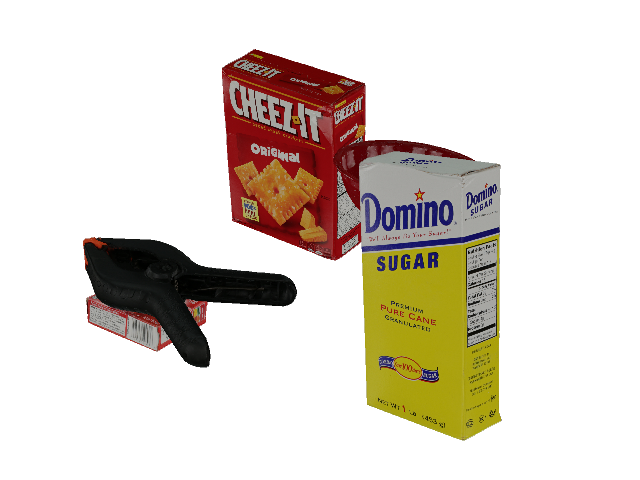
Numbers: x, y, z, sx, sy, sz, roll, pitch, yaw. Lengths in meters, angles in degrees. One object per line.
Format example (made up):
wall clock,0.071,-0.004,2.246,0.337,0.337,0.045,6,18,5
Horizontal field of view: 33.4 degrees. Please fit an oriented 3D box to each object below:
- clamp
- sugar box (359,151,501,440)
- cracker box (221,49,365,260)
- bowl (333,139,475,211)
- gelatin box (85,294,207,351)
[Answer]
clamp,-0.106,0.033,0.816,0.172,0.039,0.120,29,32,33
sugar box,0.072,0.034,0.705,0.048,0.176,0.094,-18,20,-40
cracker box,-0.032,-0.099,1.260,0.164,0.214,0.072,22,41,30
bowl,0.091,-0.051,1.095,0.162,0.055,0.162,5,24,-2
gelatin box,-0.163,0.065,1.004,0.089,0.030,0.073,18,27,28
